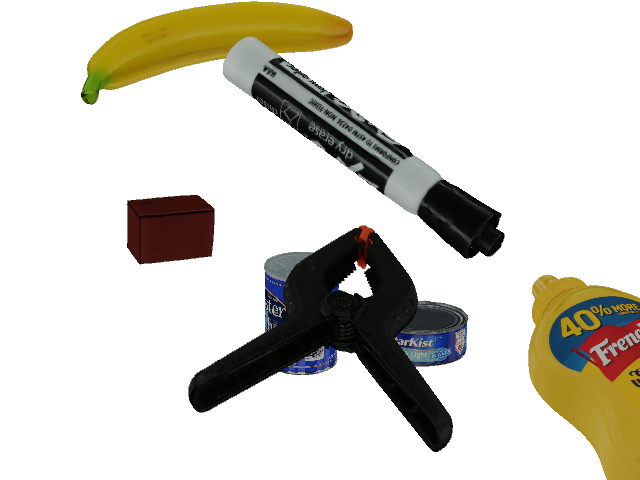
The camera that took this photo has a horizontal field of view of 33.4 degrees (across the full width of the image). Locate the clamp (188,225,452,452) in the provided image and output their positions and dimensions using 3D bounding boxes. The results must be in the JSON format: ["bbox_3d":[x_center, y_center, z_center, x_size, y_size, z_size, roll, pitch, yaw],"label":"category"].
[{"bbox_3d":[0.024,0.060,0.723,0.165,0.036,0.209,13,36,13],"label":"clamp"}]

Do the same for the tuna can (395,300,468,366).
[{"bbox_3d":[0.087,0.082,0.945,0.086,0.034,0.086,0,14,0],"label":"tuna can"}]

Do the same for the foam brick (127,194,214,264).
[{"bbox_3d":[-0.151,-0.012,1.074,0.078,0.051,0.053,-6,21,-23],"label":"foam brick"}]

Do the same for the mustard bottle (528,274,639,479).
[{"bbox_3d":[0.177,0.078,0.620,0.096,0.058,0.192,-15,35,-13],"label":"mustard bottle"}]

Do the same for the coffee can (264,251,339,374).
[{"bbox_3d":[-0.026,0.098,1.455,0.103,0.140,0.103,1,19,-1],"label":"coffee can"}]

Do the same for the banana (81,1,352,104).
[{"bbox_3d":[-0.077,-0.132,0.730,0.197,0.070,0.037,-19,-37,-20],"label":"banana"}]

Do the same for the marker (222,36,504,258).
[{"bbox_3d":[0.014,-0.033,0.373,0.121,0.020,0.020,38,16,22],"label":"marker"}]
